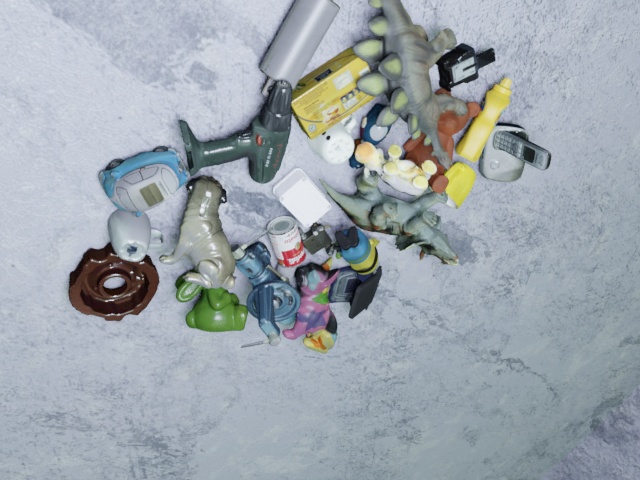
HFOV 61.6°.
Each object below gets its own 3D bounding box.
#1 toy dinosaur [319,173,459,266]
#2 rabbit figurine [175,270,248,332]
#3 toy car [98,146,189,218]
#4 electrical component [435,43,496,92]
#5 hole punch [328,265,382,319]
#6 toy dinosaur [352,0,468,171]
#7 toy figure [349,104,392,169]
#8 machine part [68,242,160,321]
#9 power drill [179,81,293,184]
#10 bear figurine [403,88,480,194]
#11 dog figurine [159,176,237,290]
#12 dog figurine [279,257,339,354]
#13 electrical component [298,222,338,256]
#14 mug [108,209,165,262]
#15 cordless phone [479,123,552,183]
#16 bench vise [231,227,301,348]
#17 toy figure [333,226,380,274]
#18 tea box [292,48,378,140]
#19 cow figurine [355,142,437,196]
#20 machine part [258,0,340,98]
[{"bbox_3d":[0.152,-0.057,1.245,0.405,0.131,0.192,18,149,-17],"label":"toy dinosaur"},{"bbox_3d":[-0.244,0.110,1.209,0.159,0.121,0.170,1,104,-17],"label":"rabbit figurine"},{"bbox_3d":[-0.326,-0.102,1.013,0.162,0.103,0.109,-22,130,-6],"label":"toy car"},{"bbox_3d":[0.309,-0.376,1.143,0.119,0.048,0.074,-30,129,-3],"label":"electrical component"},{"bbox_3d":[0.089,0.123,1.376,0.116,0.092,0.142,-24,134,-48],"label":"hole punch"},{"bbox_3d":[0.163,-0.337,1.019,0.198,0.105,0.470,-36,114,-28],"label":"toy dinosaur"},{"bbox_3d":[0.106,-0.217,1.159,0.064,0.058,0.154,29,114,5],"label":"toy figure"},{"bbox_3d":[-0.431,0.088,1.126,0.179,0.056,0.179,-13,126,-18],"label":"machine part"},{"bbox_3d":[-0.157,-0.198,1.017,0.207,0.086,0.231,-14,145,-17],"label":"power drill"},{"bbox_3d":[0.266,-0.221,1.181,0.120,0.132,0.195,27,118,-6],"label":"bear figurine"},{"bbox_3d":[-0.212,-0.014,1.077,0.172,0.121,0.190,28,107,0],"label":"dog figurine"},{"bbox_3d":[-0.001,0.154,1.326,0.191,0.109,0.219,27,106,-20],"label":"dog figurine"},{"bbox_3d":[-0.003,-0.002,1.262,0.078,0.045,0.102,-31,130,-4],"label":"electrical component"},{"bbox_3d":[-0.362,-0.001,1.061,0.109,0.107,0.080,21,113,-32],"label":"mug"},{"bbox_3d":[0.466,-0.185,1.258,0.089,0.184,0.146,-17,128,-19],"label":"cordless phone"},{"bbox_3d":[-0.116,0.117,1.157,0.129,0.241,0.223,-19,128,7],"label":"bench vise"},{"bbox_3d":[0.086,0.026,1.269,0.180,0.082,0.089,38,62,-67],"label":"toy figure"},{"bbox_3d":[0.022,-0.288,1.061,0.170,0.068,0.098,-32,128,-1],"label":"tea box"},{"bbox_3d":[0.149,-0.147,1.124,0.167,0.098,0.068,25,73,3],"label":"cow figurine"},{"bbox_3d":[-0.039,-0.366,0.976,0.079,0.079,0.243,21,113,-34],"label":"machine part"}]
